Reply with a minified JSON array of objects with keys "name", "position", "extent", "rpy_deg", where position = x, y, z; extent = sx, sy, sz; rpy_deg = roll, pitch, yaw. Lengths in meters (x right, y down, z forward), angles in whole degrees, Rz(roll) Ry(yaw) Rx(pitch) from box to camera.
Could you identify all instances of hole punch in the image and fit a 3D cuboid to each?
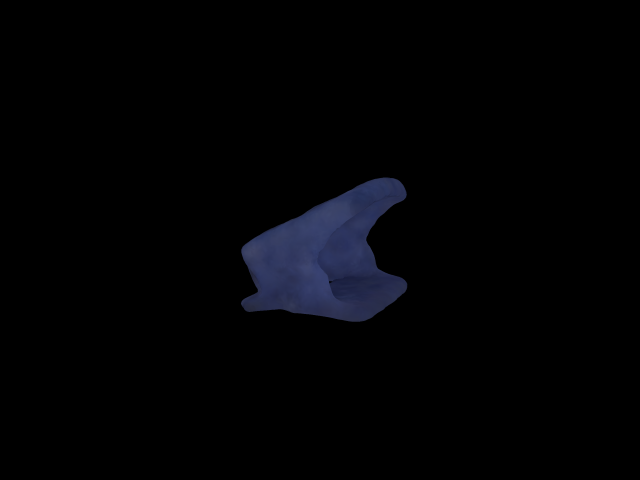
[{"name":"hole punch","position":[0.004,0.001,0.400],"extent":[0.100,0.091,0.109],"rpy_deg":[5,11,24]}]
